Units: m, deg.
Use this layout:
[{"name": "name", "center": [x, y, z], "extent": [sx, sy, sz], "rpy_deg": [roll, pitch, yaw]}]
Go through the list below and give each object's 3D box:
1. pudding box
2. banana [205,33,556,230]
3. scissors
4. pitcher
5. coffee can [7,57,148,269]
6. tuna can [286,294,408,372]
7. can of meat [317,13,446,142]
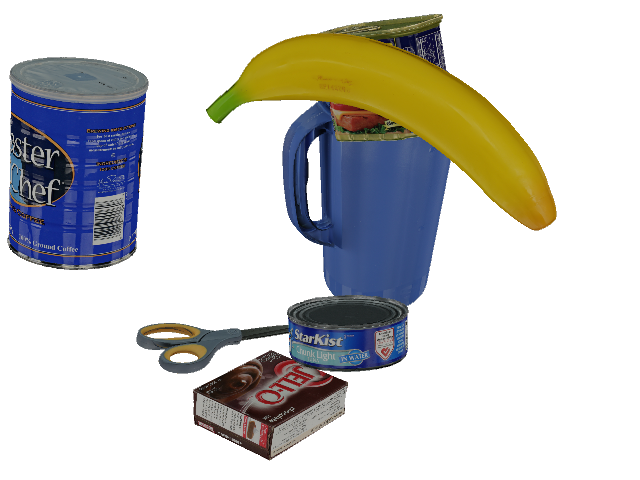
[{"name": "pudding box", "center": [-0.043, 0.143, 0.943], "extent": [0.090, 0.039, 0.113], "rpy_deg": [17, 26, 32]}, {"name": "banana", "center": [0.040, -0.068, 0.578], "extent": [0.198, 0.070, 0.037], "rpy_deg": [19, 12, 8]}, {"name": "scissors", "center": [-0.102, 0.117, 1.186], "extent": [0.201, 0.016, 0.096], "rpy_deg": [3, 27, -17]}, {"name": "pitcher", "center": [0.050, -0.047, 1.031], "extent": [0.149, 0.243, 0.145], "rpy_deg": [10, 40, 10]}, {"name": "coffee can", "center": [-0.190, -0.062, 0.832], "extent": [0.103, 0.140, 0.103], "rpy_deg": [7, 23, -3]}, {"name": "tuna can", "center": [0.019, 0.065, 0.754], "extent": [0.086, 0.034, 0.086], "rpy_deg": [-2, 11, 0]}, {"name": "can of meat", "center": [0.049, -0.122, 0.812], "extent": [0.102, 0.084, 0.057], "rpy_deg": [4, 22, 42]}]
